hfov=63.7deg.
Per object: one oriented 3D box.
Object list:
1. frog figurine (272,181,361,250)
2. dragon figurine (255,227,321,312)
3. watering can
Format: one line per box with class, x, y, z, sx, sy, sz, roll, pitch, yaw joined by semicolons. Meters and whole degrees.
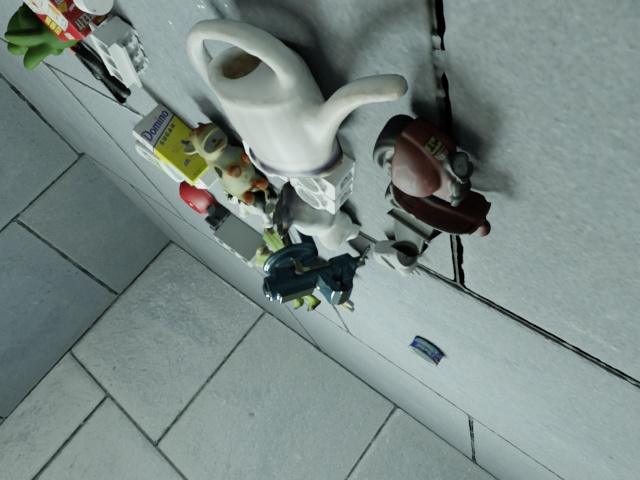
frog figurine;0.003;-0.046;0.915;0.159;0.123;0.137;6;175;-17
dragon figurine;-0.076;0.061;1.382;0.241;0.124;0.407;52;155;-11
watering can;-0.030;-0.155;0.619;0.351;0.105;0.220;29;162;34
